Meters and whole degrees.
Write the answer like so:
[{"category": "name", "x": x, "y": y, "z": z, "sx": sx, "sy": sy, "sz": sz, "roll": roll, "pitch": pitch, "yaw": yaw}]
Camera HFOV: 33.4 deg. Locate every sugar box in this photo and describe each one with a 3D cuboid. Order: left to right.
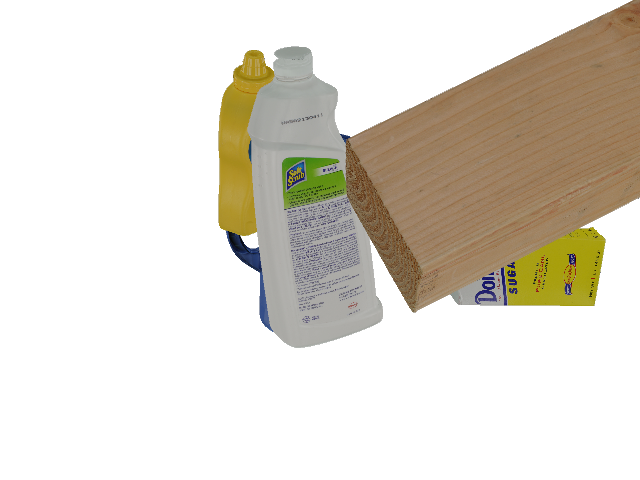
[{"category": "sugar box", "x": 0.251, "y": 0.032, "z": 1.300, "sx": 0.176, "sy": 0.093, "sz": 0.048, "roll": -1, "pitch": 21, "yaw": -10}]

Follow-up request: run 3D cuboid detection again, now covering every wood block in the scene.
[{"category": "wood block", "x": 0.126, "y": -0.051, "z": 0.635, "sx": 0.206, "sy": 0.091, "sz": 0.090, "roll": -27, "pitch": -18, "yaw": -7}]

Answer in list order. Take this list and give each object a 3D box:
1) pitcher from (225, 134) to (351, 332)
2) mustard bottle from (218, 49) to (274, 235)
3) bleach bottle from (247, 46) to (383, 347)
[{"category": "pitcher", "x": -0.026, "y": -0.006, "z": 1.301, "sx": 0.149, "sy": 0.243, "sz": 0.144, "roll": 18, "pitch": 25, "yaw": 28}, {"category": "mustard bottle", "x": -0.069, "y": -0.106, "z": 1.096, "sx": 0.058, "sy": 0.192, "sz": 0.096, "roll": 19, "pitch": 40, "yaw": 21}, {"category": "bleach bottle", "x": -0.005, "y": -0.038, "z": 0.888, "sx": 0.102, "sy": 0.251, "sz": 0.068, "roll": -17, "pitch": 30, "yaw": -22}]
